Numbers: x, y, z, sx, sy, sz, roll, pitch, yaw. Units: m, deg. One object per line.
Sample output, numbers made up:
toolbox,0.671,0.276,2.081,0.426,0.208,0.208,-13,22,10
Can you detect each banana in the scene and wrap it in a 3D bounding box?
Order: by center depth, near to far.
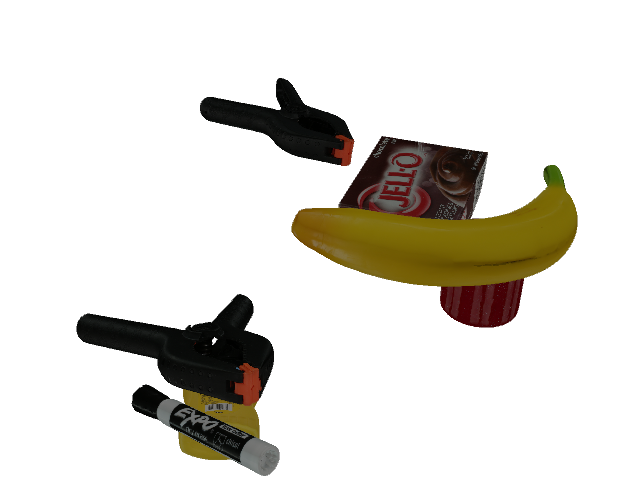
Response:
banana,0.080,-0.002,0.597,0.197,0.037,0.070,-9,38,-33

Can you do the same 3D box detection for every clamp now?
clamp,-0.091,0.086,0.895,0.164,0.036,0.210,-10,17,-33
clamp,-0.040,-0.120,1.089,0.120,0.039,0.172,-21,38,-29

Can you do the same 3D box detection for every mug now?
mug,0.162,0.029,1.096,0.093,0.081,0.117,-6,31,-15

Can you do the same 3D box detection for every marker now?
marker,-0.075,0.115,0.661,0.121,0.020,0.020,17,11,39

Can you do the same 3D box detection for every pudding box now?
pudding box,0.073,-0.035,0.825,0.090,0.039,0.113,11,35,16

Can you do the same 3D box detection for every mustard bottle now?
mustard bottle,-0.126,0.196,1.340,0.096,0.058,0.191,-3,26,-3
